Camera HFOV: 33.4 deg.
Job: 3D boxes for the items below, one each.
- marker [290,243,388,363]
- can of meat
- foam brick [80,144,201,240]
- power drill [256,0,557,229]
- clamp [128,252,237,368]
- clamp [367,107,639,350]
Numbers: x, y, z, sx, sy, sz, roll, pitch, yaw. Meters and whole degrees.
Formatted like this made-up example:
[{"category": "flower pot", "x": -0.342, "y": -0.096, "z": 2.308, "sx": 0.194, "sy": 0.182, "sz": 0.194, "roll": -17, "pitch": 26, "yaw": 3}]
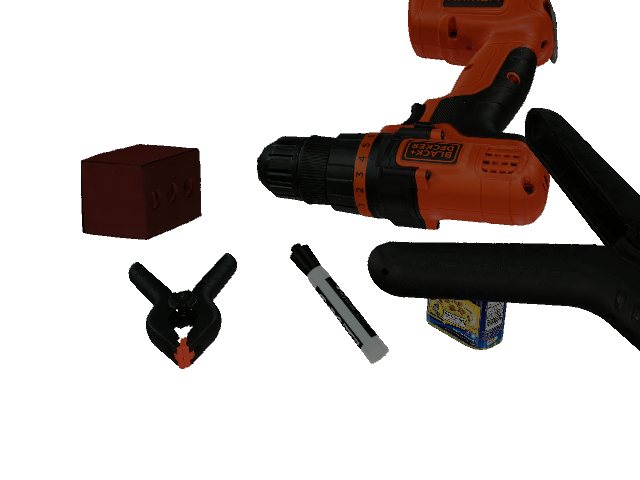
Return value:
[{"category": "marker", "x": 0.014, "y": 0.050, "z": 0.892, "sx": 0.020, "sy": 0.121, "sz": 0.020, "roll": -34, "pitch": -19, "yaw": -13}, {"category": "can of meat", "x": 0.172, "y": 0.070, "z": 1.255, "sx": 0.057, "sy": 0.084, "sz": 0.102, "roll": -23, "pitch": 38, "yaw": -35}, {"category": "foam brick", "x": -0.125, "y": -0.036, "z": 0.750, "sx": 0.051, "sy": 0.053, "sz": 0.078, "roll": 7, "pitch": 17, "yaw": 22}, {"category": "power drill", "x": 0.068, "y": -0.088, "z": 0.690, "sx": 0.185, "sy": 0.187, "sz": 0.057, "roll": 8, "pitch": -38, "yaw": 21}, {"category": "clamp", "x": -0.138, "y": 0.068, "z": 1.148, "sx": 0.120, "sy": 0.039, "sz": 0.171, "roll": -16, "pitch": 40, "yaw": -7}, {"category": "clamp", "x": 0.138, "y": 0.014, "z": 0.488, "sx": 0.210, "sy": 0.036, "sz": 0.164, "roll": 32, "pitch": 49, "yaw": 32}]
